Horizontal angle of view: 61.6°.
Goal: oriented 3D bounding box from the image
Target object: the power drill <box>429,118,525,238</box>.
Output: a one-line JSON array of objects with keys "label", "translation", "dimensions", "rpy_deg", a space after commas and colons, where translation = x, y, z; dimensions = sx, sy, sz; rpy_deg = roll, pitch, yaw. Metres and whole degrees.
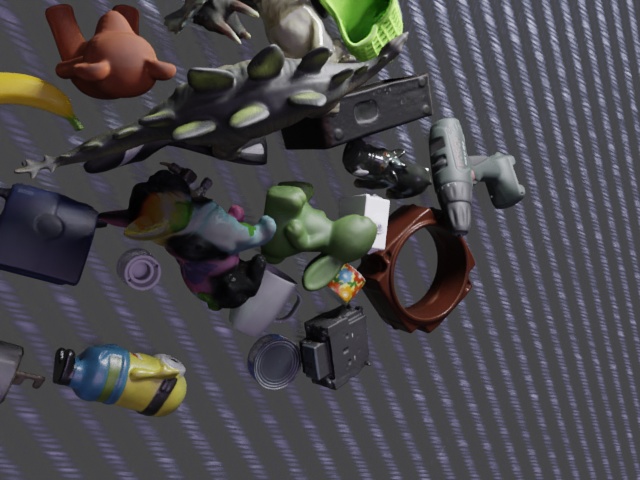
[{"label": "power drill", "translation": [0.285, -0.104, 0.993], "dimensions": [0.207, 0.086, 0.232], "rpy_deg": [2, 68, -32]}]

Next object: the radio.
[{"label": "radio", "translation": [0.060, -0.205, 0.852], "dimensions": [0.229, 0.131, 0.073], "rpy_deg": [-23, 109, -25]}]

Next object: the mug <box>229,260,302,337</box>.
[{"label": "mug", "translation": [-0.088, 0.098, 0.846], "dimensions": [0.109, 0.081, 0.107], "rpy_deg": [31, 92, -36]}]

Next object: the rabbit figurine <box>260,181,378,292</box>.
[{"label": "rabbit figurine", "translation": [-0.002, -0.002, 0.816], "dimensions": [0.170, 0.121, 0.159], "rpy_deg": [12, 95, 4]}]

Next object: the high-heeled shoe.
[{"label": "high-heeled shoe", "translation": [-0.187, -0.115, 0.748], "dimensions": [0.249, 0.086, 0.145], "rpy_deg": [-41, 111, -27]}]

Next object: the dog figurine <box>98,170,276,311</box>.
[{"label": "dog figurine", "translation": [-0.181, 0.007, 0.723], "dimensions": [0.219, 0.109, 0.191], "rpy_deg": [4, 108, -46]}]

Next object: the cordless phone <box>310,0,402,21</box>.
[{"label": "cordless phone", "translation": [0.063, -0.390, 0.868], "dimensions": [0.146, 0.089, 0.184], "rpy_deg": [-53, 136, -14]}]

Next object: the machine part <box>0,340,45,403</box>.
[{"label": "machine part", "translation": [-0.454, 0.139, 0.636], "dimensions": [0.243, 0.079, 0.079], "rpy_deg": [26, 84, -29]}]

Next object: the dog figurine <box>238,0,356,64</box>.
[{"label": "dog figurine", "translation": [-0.036, -0.326, 0.814], "dimensions": [0.121, 0.172, 0.190], "rpy_deg": [-24, 83, 13]}]

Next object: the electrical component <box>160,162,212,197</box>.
[{"label": "electrical component", "translation": [-0.210, -0.063, 0.771], "dimensions": [0.102, 0.045, 0.078], "rpy_deg": [-59, 147, -7]}]

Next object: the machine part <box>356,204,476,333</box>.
[{"label": "machine part", "translation": [0.178, 0.052, 0.981], "dimensions": [0.201, 0.087, 0.200], "rpy_deg": [-41, 115, -17]}]

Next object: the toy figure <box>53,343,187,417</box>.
[{"label": "toy figure", "translation": [-0.274, 0.194, 0.747], "dimensions": [0.180, 0.082, 0.089], "rpy_deg": [17, 100, -35]}]

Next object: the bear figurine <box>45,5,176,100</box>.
[{"label": "bear figurine", "translation": [-0.251, -0.229, 0.636], "dimensions": [0.120, 0.196, 0.131], "rpy_deg": [-12, 102, -25]}]

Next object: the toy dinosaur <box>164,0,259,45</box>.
[{"label": "toy dinosaur", "translation": [-0.176, -0.411, 0.624], "dimensions": [0.131, 0.192, 0.404], "rpy_deg": [-41, 145, -32]}]

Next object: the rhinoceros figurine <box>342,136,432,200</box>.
[{"label": "rhinoceros figurine", "translation": [0.109, -0.116, 0.905], "dimensions": [0.190, 0.112, 0.073], "rpy_deg": [17, 90, -38]}]

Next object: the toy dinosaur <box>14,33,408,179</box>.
[{"label": "toy dinosaur", "translation": [-0.107, -0.159, 0.639], "dimensions": [0.472, 0.198, 0.105], "rpy_deg": [-23, 96, -2]}]

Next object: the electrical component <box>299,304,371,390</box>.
[{"label": "electrical component", "translation": [0.025, 0.182, 0.907], "dimensions": [0.134, 0.058, 0.114], "rpy_deg": [-22, 106, -45]}]

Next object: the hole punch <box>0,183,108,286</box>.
[{"label": "hole punch", "translation": [-0.347, -0.004, 0.675], "dimensions": [0.142, 0.092, 0.115], "rpy_deg": [19, 83, -27]}]
